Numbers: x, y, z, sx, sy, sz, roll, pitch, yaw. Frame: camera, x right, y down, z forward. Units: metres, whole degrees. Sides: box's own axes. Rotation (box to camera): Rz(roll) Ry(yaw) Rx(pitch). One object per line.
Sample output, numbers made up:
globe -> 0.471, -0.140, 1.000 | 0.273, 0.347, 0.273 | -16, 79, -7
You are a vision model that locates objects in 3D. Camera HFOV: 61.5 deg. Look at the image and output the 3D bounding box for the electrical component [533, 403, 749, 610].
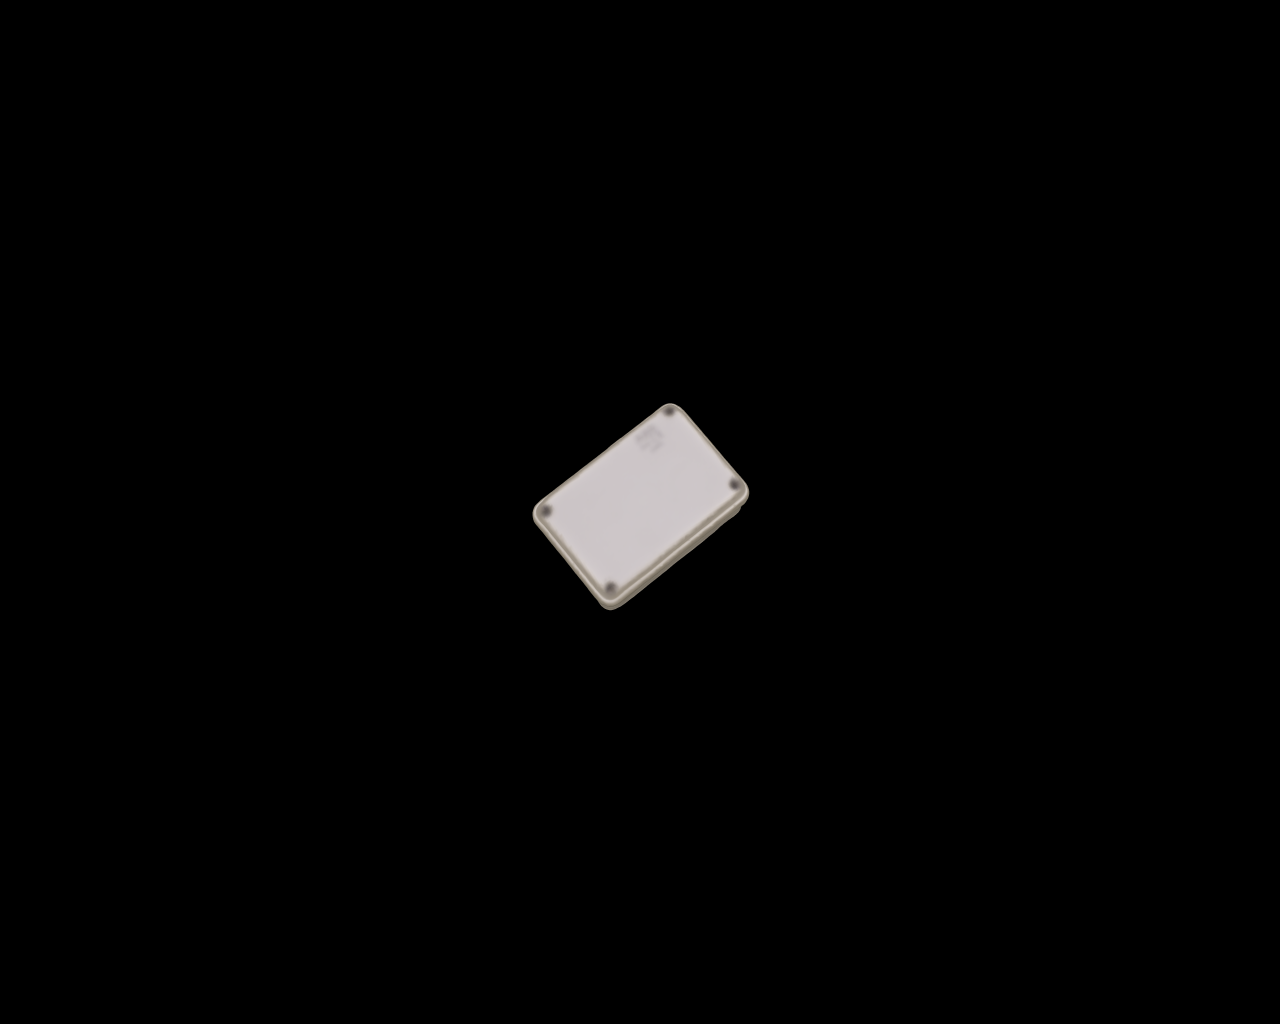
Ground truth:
electrical component -> 0.001, -0.003, 0.650 | 0.113, 0.078, 0.057 | -38, -9, -7
